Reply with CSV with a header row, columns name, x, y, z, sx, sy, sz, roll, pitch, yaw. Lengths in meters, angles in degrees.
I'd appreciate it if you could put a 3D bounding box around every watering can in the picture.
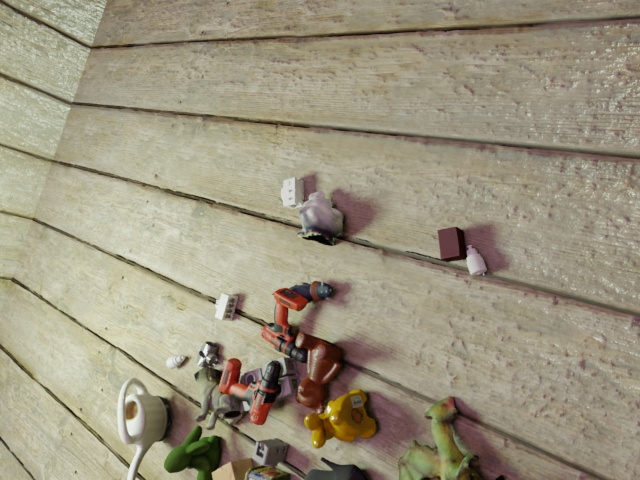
name,x,y,z,sx,sy,sz,roll,pitch,yaw
watering can,-0.585,0.633,1.695,0.103,0.221,0.354,-19,66,13

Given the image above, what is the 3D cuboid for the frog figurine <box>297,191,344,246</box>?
name,x,y,z,sx,sy,sz,roll,pitch,yaw
frog figurine,0.005,-0.077,1.534,0.137,0.121,0.162,8,70,5

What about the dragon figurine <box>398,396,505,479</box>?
name,x,y,z,sx,sy,sz,roll,pitch,yaw
dragon figurine,0.274,0.569,1.166,0.242,0.121,0.414,0,74,55
